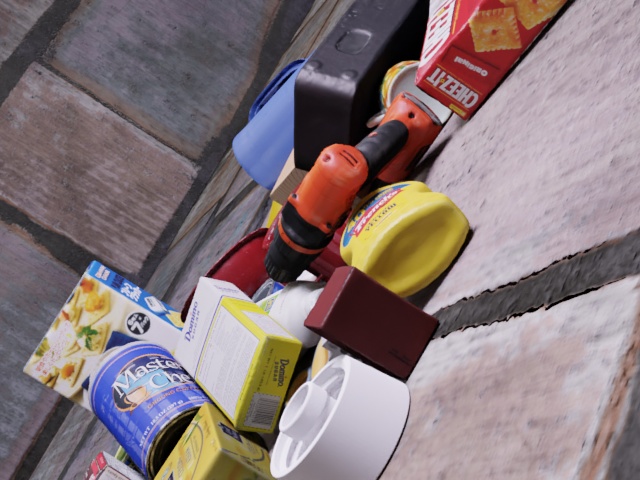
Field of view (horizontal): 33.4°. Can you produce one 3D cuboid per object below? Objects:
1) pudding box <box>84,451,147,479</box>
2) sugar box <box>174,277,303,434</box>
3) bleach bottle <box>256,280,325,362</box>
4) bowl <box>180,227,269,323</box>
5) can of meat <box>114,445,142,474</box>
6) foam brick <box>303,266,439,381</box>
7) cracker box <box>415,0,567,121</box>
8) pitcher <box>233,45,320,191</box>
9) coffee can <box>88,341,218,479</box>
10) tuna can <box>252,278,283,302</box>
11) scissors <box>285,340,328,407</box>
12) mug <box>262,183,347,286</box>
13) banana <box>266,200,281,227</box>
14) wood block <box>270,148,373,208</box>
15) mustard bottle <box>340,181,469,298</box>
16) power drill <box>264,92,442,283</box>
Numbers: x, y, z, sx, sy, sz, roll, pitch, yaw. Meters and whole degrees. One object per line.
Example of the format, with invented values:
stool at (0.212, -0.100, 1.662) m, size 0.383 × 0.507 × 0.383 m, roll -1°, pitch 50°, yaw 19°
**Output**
pudding box at (-0.180, 0.259, 1.062) m, size 0.039 × 0.113 × 0.090 m, roll -58°, pitch 11°, yaw -9°
sugar box at (-0.082, 0.107, 1.026) m, size 0.176 × 0.048 × 0.093 m, roll 35°, pitch 108°, yaw 62°
bleach bottle at (-0.055, 0.107, 1.089) m, size 0.251 × 0.068 × 0.102 m, roll -35°, pitch 31°, yaw 55°
bowl at (-0.100, 0.062, 1.338) m, size 0.162 × 0.055 × 0.162 m, roll -45°, pitch -13°, yaw -13°
can of meat at (-0.178, 0.241, 1.181) m, size 0.058 × 0.084 × 0.102 m, roll -48°, pitch 14°, yaw 39°
foam brick at (0.036, 0.061, 0.781) m, size 0.053 × 0.078 × 0.051 m, roll -59°, pitch 13°, yaw -9°
cracker box at (0.181, -0.242, 1.015) m, size 0.214 × 0.072 × 0.164 m, roll -50°, pitch 12°, yaw 34°
pitcher at (-0.012, -0.192, 1.540) m, size 0.243 × 0.149 × 0.144 m, roll -48°, pitch 4°, yaw 27°
coffee can at (-0.161, 0.179, 1.087) m, size 0.140 × 0.102 × 0.103 m, roll 34°, pitch 91°, yaw 48°
tuna can at (-0.066, 0.089, 1.253) m, size 0.086 × 0.033 × 0.086 m, roll -54°, pitch 12°, yaw 16°
scissors at (-0.012, 0.151, 0.901) m, size 0.096 × 0.016 × 0.201 m, roll -51°, pitch 12°, yaw 36°
mug at (-0.007, 0.001, 1.121) m, size 0.117 × 0.081 × 0.093 m, roll -62°, pitch 12°, yaw -26°
banana at (-0.068, -0.005, 1.439) m, size 0.037 × 0.070 × 0.198 m, roll -13°, pitch -28°, yaw -34°
wood block at (0.029, -0.122, 1.289) m, size 0.091 × 0.090 × 0.206 m, roll -44°, pitch 18°, yaw 51°
mustard bottle at (0.062, -0.007, 0.902) m, size 0.096 × 0.058 × 0.191 m, roll -44°, pitch 11°, yaw 3°
power drill at (0.030, -0.051, 1.026) m, size 0.187 × 0.057 × 0.185 m, roll -43°, pitch -8°, yaw -41°
